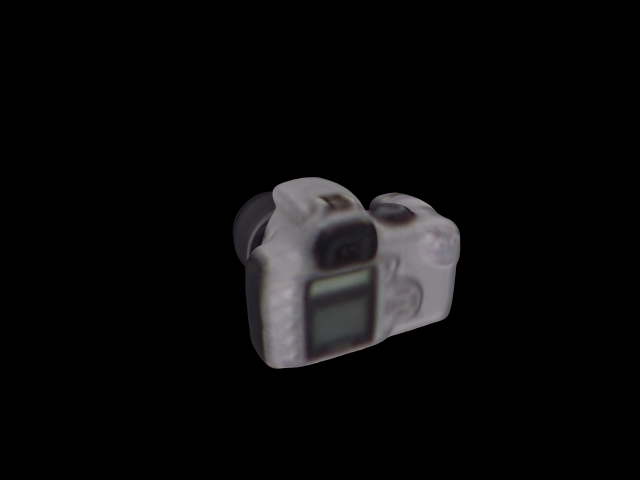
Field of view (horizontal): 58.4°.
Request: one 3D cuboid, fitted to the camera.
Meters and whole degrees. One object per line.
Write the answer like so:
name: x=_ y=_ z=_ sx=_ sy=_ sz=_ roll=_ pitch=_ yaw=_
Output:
camera: x=0.004 y=0.001 z=0.400 sx=0.143 sy=0.101 sz=0.136 roll=-12 pitch=27 yaw=-25
